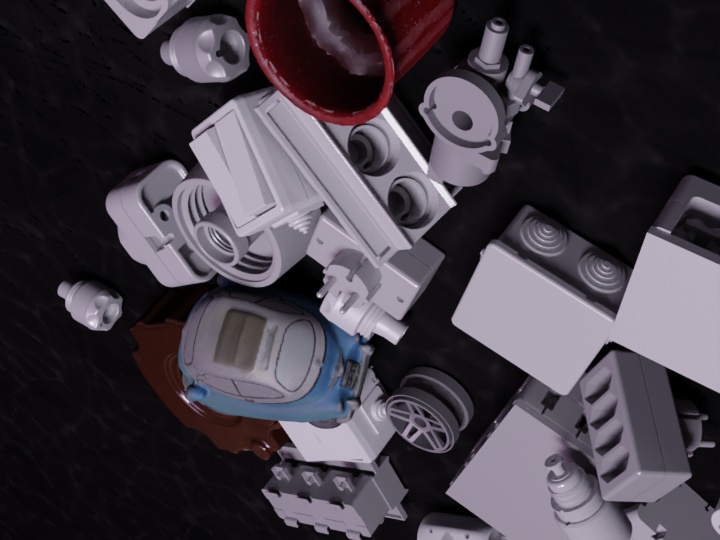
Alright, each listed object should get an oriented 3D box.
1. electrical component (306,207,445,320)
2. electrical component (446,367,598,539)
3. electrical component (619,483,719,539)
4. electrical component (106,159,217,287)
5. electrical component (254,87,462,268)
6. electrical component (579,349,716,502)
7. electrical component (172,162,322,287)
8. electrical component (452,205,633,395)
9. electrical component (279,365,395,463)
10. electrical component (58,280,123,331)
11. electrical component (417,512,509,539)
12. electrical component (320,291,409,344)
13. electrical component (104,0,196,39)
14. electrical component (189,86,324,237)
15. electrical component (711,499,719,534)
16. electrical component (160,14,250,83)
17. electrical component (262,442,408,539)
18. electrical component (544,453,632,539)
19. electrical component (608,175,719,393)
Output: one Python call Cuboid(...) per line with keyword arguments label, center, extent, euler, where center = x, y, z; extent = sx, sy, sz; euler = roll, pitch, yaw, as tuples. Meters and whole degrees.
Cuboid(label="electrical component", center=(0.000, 0.000, 0.734), extent=(0.083, 0.075, 0.047), euler=(36, 144, 7))
Cuboid(label="electrical component", center=(0.134, 0.133, 0.764), extent=(0.089, 0.061, 0.150), euler=(35, 144, 8))
Cuboid(label="electrical component", center=(0.219, 0.190, 0.757), extent=(0.089, 0.050, 0.055), euler=(42, 144, -2))
Cuboid(label="electrical component", center=(-0.153, -0.035, 0.856), extent=(0.059, 0.053, 0.095), euler=(-9, 122, 47))
Cuboid(label="electrical component", center=(-0.004, -0.072, 0.665), extent=(0.121, 0.079, 0.063), euler=(52, 159, -16))
Cuboid(label="electrical component", center=(0.189, 0.099, 0.677), extent=(0.076, 0.083, 0.047), euler=(5, 147, -16))
Cuboid(label="electrical component", center=(-0.088, -0.036, 0.790), extent=(0.108, 0.060, 0.108), euler=(25, 142, 21))
Cuboid(label="electrical component", center=(0.116, 0.018, 0.670), extent=(0.100, 0.048, 0.099), euler=(33, 144, 11))
Cuboid(label="electrical component", center=(-0.015, 0.121, 0.889), extent=(0.096, 0.061, 0.061), euler=(-5, 124, 45))
Cuboid(label="electrical component", center=(-0.263, 0.030, 1.035), extent=(0.062, 0.043, 0.043), euler=(25, 142, 23))
Cuboid(label="electrical component", center=(0.096, 0.252, 0.929), extent=(0.077, 0.043, 0.079), euler=(-4, 100, 45))
Cuboid(label="electrical component", center=(0.006, 0.030, 0.789), extent=(0.062, 0.043, 0.043), euler=(34, 144, 7))
Cuboid(label="electrical component", center=(-0.110, -0.221, 0.614), extent=(0.105, 0.060, 0.186), euler=(49, 144, -11))
Cuboid(label="electrical component", center=(-0.062, -0.065, 0.710), extent=(0.062, 0.061, 0.096), euler=(-24, 91, 51))
Cuboid(label="electrical component", center=(0.244, 0.139, 0.666), extent=(0.044, 0.065, 0.044), euler=(25, 141, 21))
Cuboid(label="electrical component", center=(-0.105, -0.144, 0.705), extent=(0.062, 0.043, 0.043), euler=(6, 132, 40))
Cuboid(label="electrical component", center=(-0.027, 0.201, 0.983), extent=(0.121, 0.063, 0.078), euler=(-1, 127, 43))
Cuboid(label="electrical component", center=(0.141, 0.149, 0.684), extent=(0.040, 0.040, 0.078), euler=(-12, 120, 48))
Cuboid(label="electrical component", center=(0.221, 0.023, 0.567), extent=(0.150, 0.061, 0.089), euler=(27, 142, 19))
